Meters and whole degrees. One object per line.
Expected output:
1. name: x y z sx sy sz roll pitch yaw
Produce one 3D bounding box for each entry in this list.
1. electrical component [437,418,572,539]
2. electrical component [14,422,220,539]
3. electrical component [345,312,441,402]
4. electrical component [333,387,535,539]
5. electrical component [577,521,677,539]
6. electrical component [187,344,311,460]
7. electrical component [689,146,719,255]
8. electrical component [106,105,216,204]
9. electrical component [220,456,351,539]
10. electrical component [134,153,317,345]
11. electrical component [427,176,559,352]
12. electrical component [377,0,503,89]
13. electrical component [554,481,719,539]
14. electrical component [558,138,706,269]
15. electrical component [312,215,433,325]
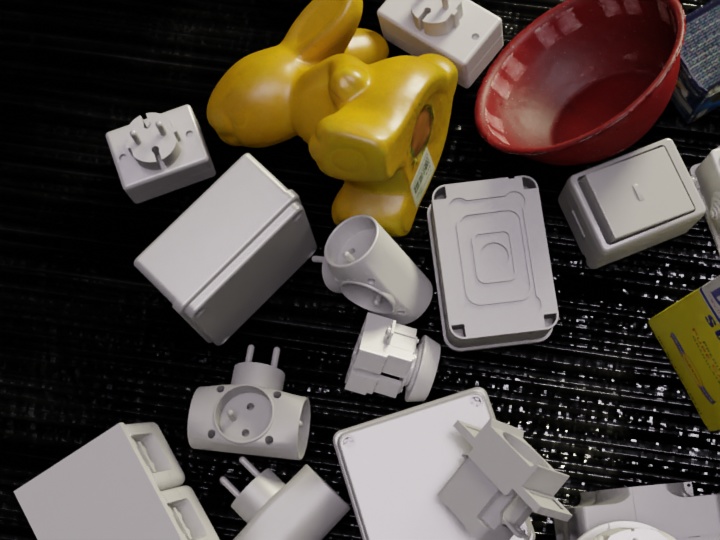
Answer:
1. electrical component: 0.086 0.133 0.666 0.063 0.042 0.081 -52 49 9
2. electrical component: -0.147 0.187 0.715 0.089 0.062 0.150 -33 78 8
3. electrical component: 0.024 0.064 0.750 0.055 0.066 0.048 17 43 -3
4. electrical component: 0.049 0.148 0.728 0.109 0.056 0.108 -17 77 -3
5. electrical component: 0.155 0.184 0.610 0.080 0.051 0.080 0 77 1
6. electrical component: -0.074 0.089 0.751 0.077 0.044 0.079 5 65 8
7. electrical component: 0.298 -0.052 0.773 0.100 0.048 0.099 -16 77 -2
8. electrical component: -0.147 -0.090 0.778 0.066 0.076 0.047 -20 77 -3
9. electrical component: -0.061 0.163 0.734 0.079 0.043 0.077 43 82 10
10. electrical component: -0.089 -0.011 0.743 0.056 0.108 0.108 43 81 13
11. electrical component: 0.093 -0.003 0.762 0.078 0.057 0.113 -7 77 0
12. electrical component: 0.057 -0.187 0.790 0.083 0.075 0.047 36 80 19
13. electrical component: 0.227 0.166 0.694 0.186 0.105 0.060 -5 77 0
14. electrical component: 0.200 -0.050 0.768 0.096 0.061 0.061 -21 77 -4
15. electrical component: 0.000 0.000 0.760 0.079 0.077 0.044 5 61 41
